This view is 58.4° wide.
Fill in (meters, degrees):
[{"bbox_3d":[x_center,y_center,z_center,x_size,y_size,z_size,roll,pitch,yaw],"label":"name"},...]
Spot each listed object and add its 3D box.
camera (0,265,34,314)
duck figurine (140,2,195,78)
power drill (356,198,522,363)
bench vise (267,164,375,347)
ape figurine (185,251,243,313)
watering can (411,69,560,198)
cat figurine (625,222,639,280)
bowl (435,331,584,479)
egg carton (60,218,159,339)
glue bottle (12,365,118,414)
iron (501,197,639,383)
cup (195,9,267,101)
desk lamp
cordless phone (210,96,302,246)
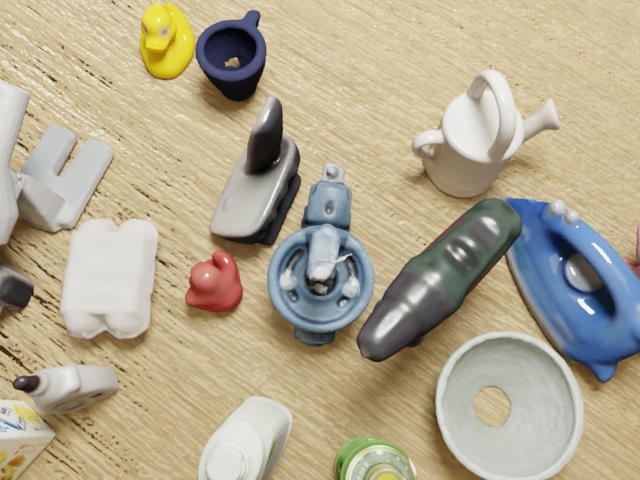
[{"bbox_3d":[-0.439,0.078,0.665,0.143,0.101,0.137,16,73,3],"label":"camera"},{"bbox_3d":[-0.217,-0.290,0.791,0.077,0.086,0.104,6,73,0],"label":"duck figurine"},{"bbox_3d":[0.120,0.057,0.632,0.075,0.208,0.230,43,77,11],"label":"power drill"},{"bbox_3d":[-0.006,0.004,0.639,0.121,0.220,0.207,-10,74,-5],"label":"bench vise"},{"bbox_3d":[-0.131,0.050,0.688,0.078,0.092,0.076,-37,77,-12],"label":"ape figurine"},{"bbox_3d":[0.203,-0.136,0.701,0.173,0.194,0.101,-31,76,-10],"label":"watering can"},{"bbox_3d":[0.423,0.037,0.695,0.067,0.118,0.128,-17,74,-6],"label":"cat figurine"},{"bbox_3d":[0.209,0.193,0.664,0.167,0.075,0.167,1,73,-2],"label":"bowl"},{"bbox_3d":[-0.253,0.046,0.697,0.107,0.069,0.150,0,73,-2],"label":"egg carton"},{"bbox_3d":[-0.277,0.156,0.609,0.078,0.173,0.037,-21,75,-8],"label":"glue bottle"},{"bbox_3d":[0.310,0.033,0.681,0.119,0.141,0.258,-30,76,-10],"label":"iron"},{"bbox_3d":[-0.110,-0.244,0.776,0.091,0.095,0.118,24,74,6],"label":"cup"},{"bbox_3d":[-0.360,-0.080,0.656,0.118,0.213,0.203,21,74,5],"label":"desk lamp"},{"bbox_3d":[-0.080,-0.079,0.680,0.094,0.185,0.148,17,73,4],"label":"cordless phone"}]
